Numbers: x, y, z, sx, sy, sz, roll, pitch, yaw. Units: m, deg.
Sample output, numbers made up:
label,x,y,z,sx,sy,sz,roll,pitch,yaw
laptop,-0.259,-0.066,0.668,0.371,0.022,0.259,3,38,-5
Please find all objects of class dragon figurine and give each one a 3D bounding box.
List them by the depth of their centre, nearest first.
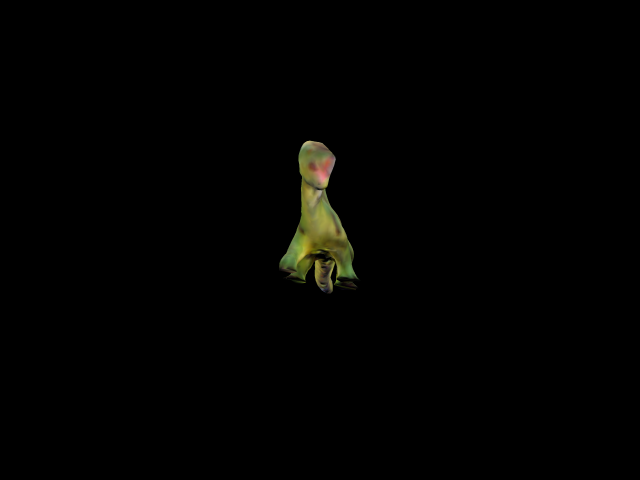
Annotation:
label,x,y,z,sx,sy,sz,roll,pitch,yaw
dragon figurine,0.003,-0.043,0.850,0.122,0.245,0.406,0,-11,0
